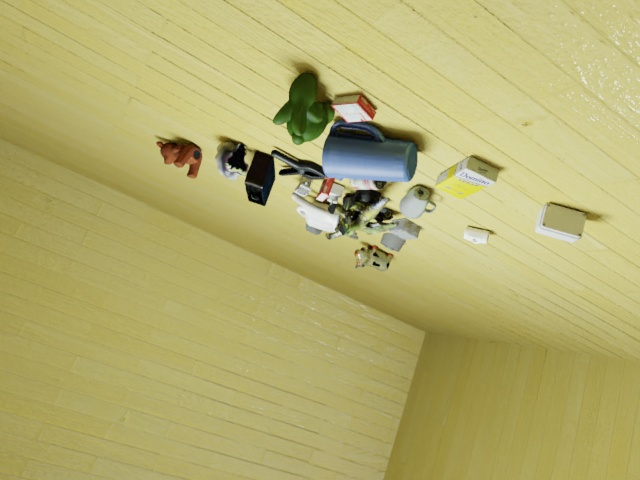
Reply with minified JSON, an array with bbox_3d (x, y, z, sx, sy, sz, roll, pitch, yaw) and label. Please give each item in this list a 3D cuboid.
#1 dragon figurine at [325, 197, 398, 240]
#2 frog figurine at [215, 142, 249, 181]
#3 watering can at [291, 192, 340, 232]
[{"bbox_3d":[0.170,-0.072,1.827,0.242,0.123,0.406,5,166,-39],"label":"dragon figurine"},{"bbox_3d":[-0.328,-0.284,1.847,0.160,0.124,0.135,13,132,57],"label":"frog figurine"},{"bbox_3d":[0.006,-0.103,2.037,0.225,0.105,0.344,16,171,12],"label":"watering can"}]
